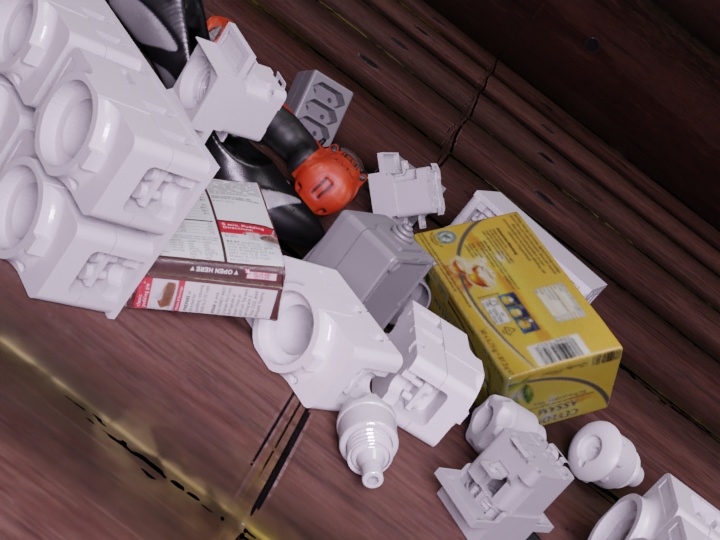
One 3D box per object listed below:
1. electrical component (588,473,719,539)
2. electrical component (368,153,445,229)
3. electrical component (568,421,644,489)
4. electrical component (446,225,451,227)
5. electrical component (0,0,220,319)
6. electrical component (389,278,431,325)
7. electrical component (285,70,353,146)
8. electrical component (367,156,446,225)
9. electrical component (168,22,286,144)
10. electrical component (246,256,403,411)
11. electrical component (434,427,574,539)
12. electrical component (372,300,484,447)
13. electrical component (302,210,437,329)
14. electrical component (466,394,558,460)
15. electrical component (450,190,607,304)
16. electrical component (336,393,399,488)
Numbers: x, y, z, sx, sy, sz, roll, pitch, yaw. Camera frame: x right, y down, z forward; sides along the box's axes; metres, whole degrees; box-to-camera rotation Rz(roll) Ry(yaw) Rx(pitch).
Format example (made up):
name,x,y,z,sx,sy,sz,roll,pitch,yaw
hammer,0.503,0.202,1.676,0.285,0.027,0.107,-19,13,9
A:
name,x,y,z,sx,sy,sz,roll,pitch,yaw
electrical component,0.169,0.191,0.604,0.062,0.089,0.150,37,19,-4
electrical component,0.043,-0.070,0.994,0.042,0.064,0.081,-15,97,-67
electrical component,0.192,0.146,0.819,0.062,0.048,0.048,33,18,-34
electrical component,0.087,-0.007,0.980,0.062,0.048,0.048,45,19,-4
electrical component,-0.165,-0.078,0.593,0.060,0.105,0.186,16,29,-47
electrical component,0.009,-0.003,0.831,0.079,0.043,0.077,26,23,-32
electrical component,-0.054,-0.151,1.033,0.047,0.065,0.077,27,-7,-29
electrical component,0.045,-0.082,1.077,0.064,0.042,0.081,39,19,7
electrical component,-0.089,-0.119,0.727,0.064,0.081,0.042,11,36,-41
electrical component,-0.027,0.039,0.659,0.056,0.050,0.089,16,29,-49
electrical component,0.089,0.129,0.641,0.081,0.063,0.042,17,29,-46
electrical component,0.045,0.069,0.718,0.056,0.050,0.089,33,20,-13
electrical component,0.000,0.000,0.725,0.061,0.096,0.062,45,20,23
electrical component,0.107,0.116,0.734,0.062,0.043,0.043,32,20,-19
electrical component,0.167,-0.009,1.091,0.150,0.061,0.089,43,17,15
electrical component,0.005,0.099,0.606,0.035,0.035,0.061,31,23,-19
